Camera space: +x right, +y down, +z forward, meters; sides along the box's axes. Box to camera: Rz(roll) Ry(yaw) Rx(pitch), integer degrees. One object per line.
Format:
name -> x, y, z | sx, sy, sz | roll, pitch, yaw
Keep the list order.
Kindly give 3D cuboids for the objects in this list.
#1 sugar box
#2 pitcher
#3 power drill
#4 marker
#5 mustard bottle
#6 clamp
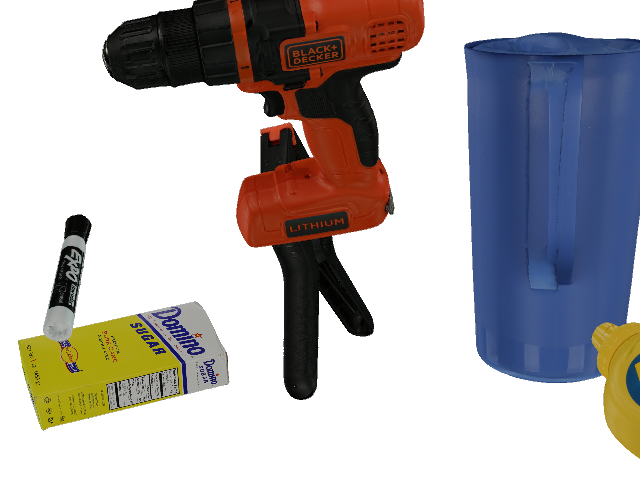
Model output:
sugar box -> -0.182, 0.112, 0.987 | 0.176, 0.048, 0.093 | -14, 35, -18
pitcher -> 0.165, -0.023, 0.761 | 0.149, 0.243, 0.145 | -10, 17, -29
power drill -> -0.027, -0.075, 0.660 | 0.184, 0.057, 0.187 | -9, -38, -1
marker -> -0.175, 0.022, 0.744 | 0.020, 0.020, 0.121 | 0, 39, -4
mustard bottle -> 0.220, 0.100, 0.610 | 0.096, 0.058, 0.192 | -18, 31, -17
clamp -> -0.007, 0.009, 0.870 | 0.036, 0.210, 0.164 | -10, 3, 22
